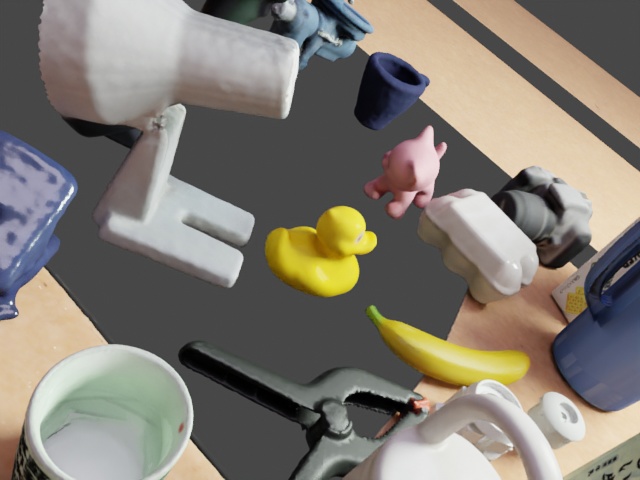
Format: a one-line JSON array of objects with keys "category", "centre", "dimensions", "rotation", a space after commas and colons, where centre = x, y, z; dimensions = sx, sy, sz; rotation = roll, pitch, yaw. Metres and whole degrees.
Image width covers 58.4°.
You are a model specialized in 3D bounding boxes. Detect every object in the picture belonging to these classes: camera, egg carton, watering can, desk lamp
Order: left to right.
[{"category": "desk lamp", "centre": [-0.118, -0.094, 0.459], "dimensions": [0.203, 0.213, 0.118], "rotation": [24, 39, -13]}, {"category": "watering can", "centre": [0.074, 0.162, 0.345], "dimensions": [0.173, 0.194, 0.100], "rotation": [-10, 55, -42]}, {"category": "egg carton", "centre": [0.194, 0.004, 0.700], "dimensions": [0.107, 0.069, 0.150], "rotation": [-20, 63, -46]}, {"category": "camera", "centre": [0.300, -0.047, 0.807], "dimensions": [0.137, 0.100, 0.143], "rotation": [9, 45, -29]}]

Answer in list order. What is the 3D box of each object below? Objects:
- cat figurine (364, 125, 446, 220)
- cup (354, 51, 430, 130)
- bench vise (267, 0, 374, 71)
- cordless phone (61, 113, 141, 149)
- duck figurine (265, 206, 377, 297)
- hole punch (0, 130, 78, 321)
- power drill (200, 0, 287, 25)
[{"category": "cat figurine", "centre": [0.117, -0.089, 0.703], "dimensions": [0.067, 0.117, 0.128], "rotation": [46, 39, 14]}, {"category": "cup", "centre": [0.101, -0.210, 0.837], "dimensions": [0.118, 0.095, 0.091], "rotation": [-7, 54, -41]}, {"category": "bench vise", "centre": [0.027, -0.347, 0.826], "dimensions": [0.121, 0.219, 0.208], "rotation": [35, 38, 1]}, {"category": "cordless phone", "centre": [-0.173, -0.192, 0.545], "dimensions": [0.094, 0.185, 0.147], "rotation": [17, 41, -21]}, {"category": "duck figurine", "centre": [0.005, 0.002, 0.551], "dimensions": [0.105, 0.086, 0.077], "rotation": [15, 42, -23]}, {"category": "hole punch", "centre": [-0.235, -0.015, 0.390], "dimensions": [0.109, 0.091, 0.101], "rotation": [28, 38, -9]}, {"category": "power drill", "centre": [-0.081, -0.271, 0.677], "dimensions": [0.230, 0.208, 0.075], "rotation": [19, 41, -19]}]
